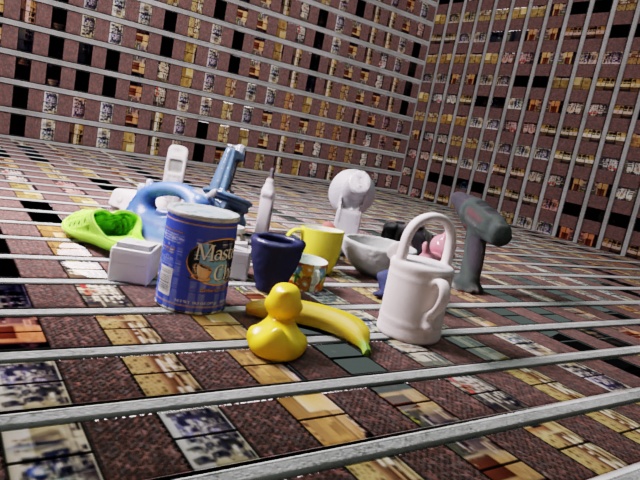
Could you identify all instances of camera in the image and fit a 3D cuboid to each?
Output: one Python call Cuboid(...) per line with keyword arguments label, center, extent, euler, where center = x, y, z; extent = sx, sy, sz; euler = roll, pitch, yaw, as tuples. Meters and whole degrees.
Cuboid(label="camera", center=(0.234, -0.004, 1.544), extent=(0.143, 0.101, 0.137), euler=(12, 10, 8))

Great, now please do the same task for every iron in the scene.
Cuboid(label="iron", center=(-0.302, -0.054, 1.126), extent=(0.257, 0.141, 0.119), euler=(16, 11, 25))

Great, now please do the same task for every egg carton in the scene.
Cuboid(label="egg carton", center=(-0.417, -0.075, 1.320), extent=(0.108, 0.069, 0.149), euler=(1, 14, -45))

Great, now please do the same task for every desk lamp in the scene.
Cuboid(label="desk lamp", center=(0.077, -0.070, 1.413), extent=(0.118, 0.213, 0.203), euler=(10, 10, -4))

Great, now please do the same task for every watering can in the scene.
Cuboid(label="watering can", center=(0.150, 0.051, 0.882), extent=(0.101, 0.194, 0.172), euler=(2, 14, -41))

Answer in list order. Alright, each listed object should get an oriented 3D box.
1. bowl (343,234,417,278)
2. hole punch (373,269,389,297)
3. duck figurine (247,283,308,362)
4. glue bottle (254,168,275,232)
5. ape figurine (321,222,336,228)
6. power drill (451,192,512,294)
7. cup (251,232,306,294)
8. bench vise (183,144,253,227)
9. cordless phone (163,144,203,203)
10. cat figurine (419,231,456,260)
Cuboid(label="bowl", center=(0.125, 0.040, 1.254), extent=(0.167, 0.075, 0.167), euler=(11, 10, -2))
Cuboid(label="hole punch", center=(0.165, 0.072, 1.075), extent=(0.100, 0.091, 0.109), euler=(19, 13, 37))
Cuboid(label="duck figurine", center=(-0.049, 0.097, 0.719), extent=(0.077, 0.086, 0.104), euler=(11, 10, -1))
Cuboid(label="glue bottle", center=(-0.136, -0.099, 1.465), extent=(0.037, 0.173, 0.078), euler=(10, 10, -4))
Cuboid(label="ape figurine", center=(0.012, 0.005, 1.281), extent=(0.075, 0.092, 0.078), euler=(20, 13, 41))
Cuboid(label="power drill", center=(0.340, 0.005, 1.297), extent=(0.076, 0.208, 0.229), euler=(7, 11, -19))
Cuboid(label="cup", center=(-0.070, 0.042, 0.979), extent=(0.091, 0.095, 0.118), euler=(18, 12, 34))
Cuboid(label="bench vise", center=(-0.219, -0.111, 1.306), extent=(0.121, 0.220, 0.207), euler=(12, 10, 7))
Cuboid(label="cordless phone", center=(-0.330, -0.139, 1.441), extent=(0.148, 0.185, 0.094), euler=(9, 10, -13))
Cuboid(label="cat figurine", center=(0.277, 0.029, 1.361), extent=(0.128, 0.118, 0.067), euler=(1, 14, -44))
